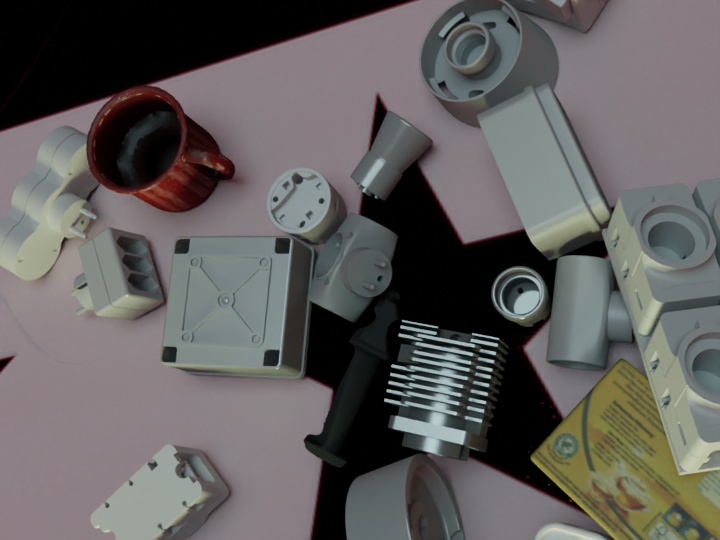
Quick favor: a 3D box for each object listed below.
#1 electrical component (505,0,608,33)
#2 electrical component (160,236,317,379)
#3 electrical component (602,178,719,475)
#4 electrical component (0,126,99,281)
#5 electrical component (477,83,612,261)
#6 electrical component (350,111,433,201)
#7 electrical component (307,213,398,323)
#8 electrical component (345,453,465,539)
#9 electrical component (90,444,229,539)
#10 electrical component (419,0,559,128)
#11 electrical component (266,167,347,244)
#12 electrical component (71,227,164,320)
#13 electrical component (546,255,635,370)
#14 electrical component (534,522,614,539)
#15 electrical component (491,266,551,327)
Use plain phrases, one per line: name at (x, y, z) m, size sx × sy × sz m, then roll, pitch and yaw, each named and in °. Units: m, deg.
electrical component at (0.146, -0.235, 0.843) m, size 0.096 × 0.062 × 0.061 m, roll 32°, pitch 89°, yaw 23°
electrical component at (-0.097, 0.030, 0.866) m, size 0.109 × 0.056 × 0.108 m, roll 0°, pitch 77°, yaw 20°
electrical component at (0.240, 0.029, 0.705) m, size 0.105 × 0.060 × 0.186 m, roll -7°, pitch 59°, yaw -4°
electrical component at (-0.262, -0.052, 0.946) m, size 0.074 × 0.052 × 0.138 m, roll 28°, pitch 87°, yaw 23°
electrical component at (0.140, -0.072, 0.797) m, size 0.057 × 0.078 × 0.113 m, roll -26°, pitch 70°, yaw 15°
electrical component at (0.022, -0.089, 0.862) m, size 0.044 × 0.044 × 0.065 m, roll 37°, pitch 96°, yaw 23°
electrical component at (0.000, 0.000, 0.832) m, size 0.044 × 0.079 × 0.077 m, roll 28°, pitch 86°, yaw -21°
electrical component at (0.028, 0.189, 0.759) m, size 0.060 × 0.108 × 0.108 m, roll -18°, pitch 72°, yaw 20°
electrical component at (-0.155, 0.185, 0.848) m, size 0.089 × 0.056 × 0.050 m, roll -43°, pitch 67°, yaw 5°
electrical component at (0.099, -0.166, 0.855) m, size 0.099 × 0.064 × 0.099 m, roll -10°, pitch 70°, yaw 31°
electrical component at (-0.042, -0.050, 0.871) m, size 0.055 × 0.047 × 0.055 m, roll -5°, pitch 75°, yaw 18°
electrical component at (-0.217, 0.012, 0.918) m, size 0.077 × 0.047 × 0.065 m, roll -29°, pitch 69°, yaw 24°
electrical component at (0.178, 0.033, 0.776) m, size 0.079 × 0.044 × 0.077 m, roll 4°, pitch 78°, yaw 20°
electrical component at (0.141, 0.223, 0.733) m, size 0.054 × 0.059 × 0.095 m, roll 12°, pitch 81°, yaw 21°
electrical component at (0.121, 0.021, 0.797) m, size 0.040 × 0.046 × 0.040 m, roll -5°, pitch 76°, yaw 18°
